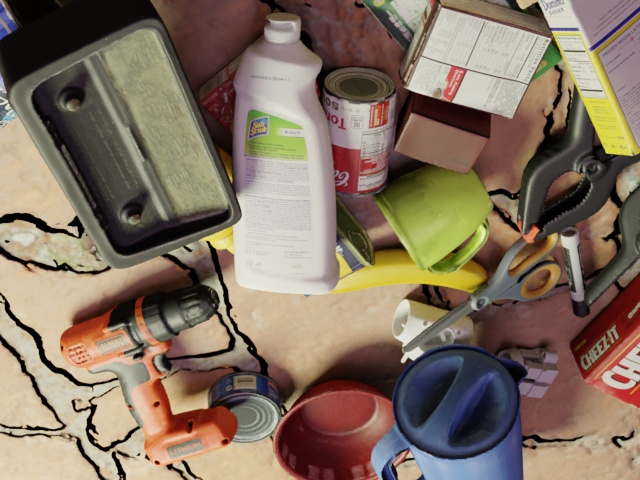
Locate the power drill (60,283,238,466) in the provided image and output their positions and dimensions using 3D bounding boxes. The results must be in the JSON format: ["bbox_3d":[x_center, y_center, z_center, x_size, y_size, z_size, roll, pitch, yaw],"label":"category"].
[{"bbox_3d":[-0.160,0.143,1.141,0.185,0.057,0.187,-19,112,17],"label":"power drill"}]

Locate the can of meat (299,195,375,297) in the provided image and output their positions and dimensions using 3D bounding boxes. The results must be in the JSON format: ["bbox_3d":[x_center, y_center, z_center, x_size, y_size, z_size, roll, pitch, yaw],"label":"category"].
[{"bbox_3d":[-0.007,0.001,1.069,0.084,0.057,0.102,-29,123,18],"label":"can of meat"}]

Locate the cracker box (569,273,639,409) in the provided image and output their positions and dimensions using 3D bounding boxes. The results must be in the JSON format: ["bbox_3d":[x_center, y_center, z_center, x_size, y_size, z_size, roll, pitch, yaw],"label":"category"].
[{"bbox_3d":[0.417,0.125,1.190,0.213,0.072,0.164,25,120,-21],"label":"cracker box"}]

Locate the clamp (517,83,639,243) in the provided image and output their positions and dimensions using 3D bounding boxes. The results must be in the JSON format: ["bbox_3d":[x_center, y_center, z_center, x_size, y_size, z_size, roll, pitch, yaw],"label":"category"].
[{"bbox_3d":[0.273,-0.079,1.047,0.164,0.036,0.210,20,118,-18],"label":"clamp"}]

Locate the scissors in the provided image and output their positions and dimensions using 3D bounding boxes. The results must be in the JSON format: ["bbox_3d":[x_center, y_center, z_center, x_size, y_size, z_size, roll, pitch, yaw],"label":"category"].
[{"bbox_3d":[0.180,0.067,1.122,0.202,0.016,0.096,-45,131,3],"label":"scissors"}]

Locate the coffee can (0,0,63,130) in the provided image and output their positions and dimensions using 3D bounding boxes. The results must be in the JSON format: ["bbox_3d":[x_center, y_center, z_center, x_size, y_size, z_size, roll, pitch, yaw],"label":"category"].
[{"bbox_3d":[-0.283,-0.149,0.903,0.140,0.103,0.102,-33,123,18],"label":"coffee can"}]

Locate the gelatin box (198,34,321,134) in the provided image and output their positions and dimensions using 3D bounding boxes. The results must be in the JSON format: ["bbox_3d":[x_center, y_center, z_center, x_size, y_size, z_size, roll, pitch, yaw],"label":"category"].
[{"bbox_3d":[-0.055,-0.135,0.979,0.089,0.030,0.073,-36,121,20],"label":"gelatin box"}]

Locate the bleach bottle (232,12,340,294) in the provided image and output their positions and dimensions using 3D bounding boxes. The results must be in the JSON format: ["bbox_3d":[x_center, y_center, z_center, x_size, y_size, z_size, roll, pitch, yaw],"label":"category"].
[{"bbox_3d":[-0.028,-0.076,0.955,0.102,0.068,0.251,4,117,3],"label":"bleach bottle"}]

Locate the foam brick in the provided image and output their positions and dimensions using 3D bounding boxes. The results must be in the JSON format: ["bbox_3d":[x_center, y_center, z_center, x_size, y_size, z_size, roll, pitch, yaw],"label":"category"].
[{"bbox_3d":[0.114,-0.105,0.994,0.078,0.051,0.053,18,137,-8],"label":"foam brick"}]

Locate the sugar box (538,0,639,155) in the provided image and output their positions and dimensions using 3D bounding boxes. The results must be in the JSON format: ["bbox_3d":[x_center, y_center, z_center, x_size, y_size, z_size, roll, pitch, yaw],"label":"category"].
[{"bbox_3d":[0.261,-0.171,0.936,0.093,0.048,0.176,-39,113,-18],"label":"sugar box"}]

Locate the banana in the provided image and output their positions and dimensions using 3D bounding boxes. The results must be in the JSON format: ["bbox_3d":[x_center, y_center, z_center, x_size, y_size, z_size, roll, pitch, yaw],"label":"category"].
[{"bbox_3d":[0.098,0.038,1.117,0.197,0.037,0.070,6,124,-10],"label":"banana"}]

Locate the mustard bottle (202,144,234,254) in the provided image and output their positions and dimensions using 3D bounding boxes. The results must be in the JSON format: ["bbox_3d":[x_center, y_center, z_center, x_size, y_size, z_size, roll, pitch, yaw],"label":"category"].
[{"bbox_3d":[-0.124,-0.056,1.014,0.096,0.058,0.191,-25,124,14],"label":"mustard bottle"}]

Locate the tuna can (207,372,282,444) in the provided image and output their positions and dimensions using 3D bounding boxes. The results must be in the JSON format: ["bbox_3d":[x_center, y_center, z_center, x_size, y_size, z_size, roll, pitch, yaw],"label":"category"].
[{"bbox_3d":[-0.086,0.192,1.218,0.086,0.034,0.086,-2,127,-3],"label":"tuna can"}]

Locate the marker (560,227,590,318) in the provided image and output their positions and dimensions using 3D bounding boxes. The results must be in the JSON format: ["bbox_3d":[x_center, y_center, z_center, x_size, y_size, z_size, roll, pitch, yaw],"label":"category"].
[{"bbox_3d":[0.274,0.038,1.144,0.020,0.020,0.121,-14,126,5],"label":"marker"}]

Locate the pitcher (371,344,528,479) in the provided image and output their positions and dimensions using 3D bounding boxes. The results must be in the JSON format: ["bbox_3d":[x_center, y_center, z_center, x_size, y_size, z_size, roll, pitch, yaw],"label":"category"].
[{"bbox_3d":[0.155,0.235,1.185,0.149,0.145,0.243,5,146,19],"label":"pitcher"}]

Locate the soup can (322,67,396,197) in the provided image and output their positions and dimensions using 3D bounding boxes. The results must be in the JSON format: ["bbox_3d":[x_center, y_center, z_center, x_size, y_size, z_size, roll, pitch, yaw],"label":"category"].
[{"bbox_3d":[0.033,-0.100,0.990,0.068,0.068,0.102,0,126,-5],"label":"soup can"}]

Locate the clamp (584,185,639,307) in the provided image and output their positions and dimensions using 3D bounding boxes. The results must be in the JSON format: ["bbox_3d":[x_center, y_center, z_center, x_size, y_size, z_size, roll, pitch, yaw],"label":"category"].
[{"bbox_3d":[0.348,0.011,1.082,0.120,0.039,0.171,21,113,19],"label":"clamp"}]

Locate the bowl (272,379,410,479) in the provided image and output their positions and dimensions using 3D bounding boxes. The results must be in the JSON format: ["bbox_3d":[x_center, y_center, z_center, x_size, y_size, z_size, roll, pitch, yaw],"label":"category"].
[{"bbox_3d":[0.025,0.213,1.229,0.162,0.055,0.162,-2,127,-3],"label":"bowl"}]

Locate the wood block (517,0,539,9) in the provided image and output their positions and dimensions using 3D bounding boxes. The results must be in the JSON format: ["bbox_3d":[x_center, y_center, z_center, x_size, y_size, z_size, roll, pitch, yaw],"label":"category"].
[{"bbox_3d":[0.147,-0.302,0.837,0.091,0.090,0.206,-28,125,15],"label":"wood block"}]

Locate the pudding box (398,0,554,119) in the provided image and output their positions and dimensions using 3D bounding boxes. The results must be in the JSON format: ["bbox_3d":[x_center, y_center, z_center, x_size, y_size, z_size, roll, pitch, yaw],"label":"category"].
[{"bbox_3d":[0.138,-0.165,0.951,0.113,0.039,0.090,12,125,-15],"label":"pudding box"}]
